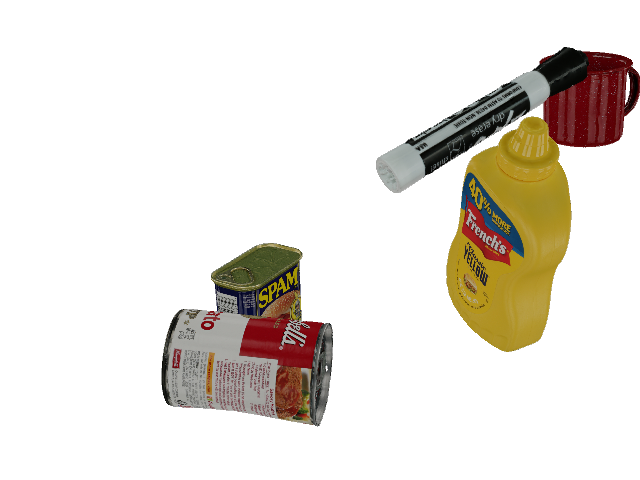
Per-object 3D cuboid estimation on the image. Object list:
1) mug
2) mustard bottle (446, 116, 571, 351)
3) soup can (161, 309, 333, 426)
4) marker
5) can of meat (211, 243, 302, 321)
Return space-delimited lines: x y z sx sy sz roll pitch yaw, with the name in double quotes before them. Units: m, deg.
"mug" 0.284 -0.149 1.113 0.117 0.081 0.093 -14 24 -25
"mustard bottle" 0.137 -0.011 0.768 0.058 0.096 0.192 -17 -39 -17
"soup can" -0.047 0.083 0.709 0.102 0.068 0.068 5 1 9
"marker" 0.079 -0.059 0.504 0.121 0.020 0.020 -32 10 -17
"can of meat" -0.061 0.061 1.071 0.058 0.084 0.101 13 28 30
